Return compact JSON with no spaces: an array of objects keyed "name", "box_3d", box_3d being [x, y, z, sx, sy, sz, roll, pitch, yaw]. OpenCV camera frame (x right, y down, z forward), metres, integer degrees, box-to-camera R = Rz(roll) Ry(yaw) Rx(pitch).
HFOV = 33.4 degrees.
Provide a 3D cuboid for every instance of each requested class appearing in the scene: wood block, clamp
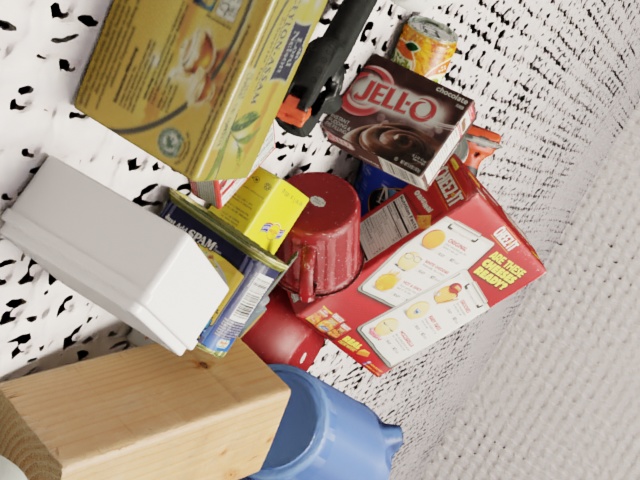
[{"name":"wood block","box_3d":[-0.133,0.140,0.781,0.205,0.091,0.090,-11,132,-45]},{"name":"clamp","box_3d":[0.005,-0.138,0.833,0.171,0.039,0.120,-58,164,-66]}]

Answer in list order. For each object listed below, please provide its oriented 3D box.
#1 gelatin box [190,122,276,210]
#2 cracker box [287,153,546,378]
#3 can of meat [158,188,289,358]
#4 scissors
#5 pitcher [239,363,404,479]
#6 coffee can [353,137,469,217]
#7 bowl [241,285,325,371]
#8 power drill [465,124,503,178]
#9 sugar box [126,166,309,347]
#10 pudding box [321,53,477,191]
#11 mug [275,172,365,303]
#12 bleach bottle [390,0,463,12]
[{"name":"gelatin box","box_3d":[-0.067,-0.075,0.791,0.073,0.030,0.089,-51,162,-24]},{"name":"cracker box","box_3d":[0.094,0.031,1.073,0.214,0.072,0.164,-35,136,14]},{"name":"can of meat","box_3d":[-0.088,0.025,0.780,0.084,0.102,0.057,-57,161,1]},{"name":"scissors","box_3d":[-0.070,0.069,0.950,0.096,0.016,0.202,-42,175,-20]},{"name":"pitcher","box_3d":[-0.024,0.204,1.068,0.149,0.145,0.242,-58,157,-9]},{"name":"coffee can","box_3d":[0.086,-0.053,1.113,0.102,0.103,0.140,-41,155,-44]},{"name":"bowl","box_3d":[-0.040,0.111,1.126,0.162,0.055,0.162,-50,161,-25]},{"name":"power drill","box_3d":[0.135,-0.050,1.239,0.185,0.057,0.188,-142,-114,-65]},{"name":"sugar box","box_3d":[-0.082,0.022,0.883,0.176,0.048,0.093,-60,163,1]},{"name":"pudding box","box_3d":[0.072,-0.108,0.971,0.090,0.114,0.039,-55,158,-12]},{"name":"mug","box_3d":[-0.006,0.001,0.965,0.081,0.093,0.117,90,10,-50]},{"name":"bleach bottle","box_3d":[0.122,-0.260,0.943,0.250,0.068,0.103,-30,146,-52]}]
